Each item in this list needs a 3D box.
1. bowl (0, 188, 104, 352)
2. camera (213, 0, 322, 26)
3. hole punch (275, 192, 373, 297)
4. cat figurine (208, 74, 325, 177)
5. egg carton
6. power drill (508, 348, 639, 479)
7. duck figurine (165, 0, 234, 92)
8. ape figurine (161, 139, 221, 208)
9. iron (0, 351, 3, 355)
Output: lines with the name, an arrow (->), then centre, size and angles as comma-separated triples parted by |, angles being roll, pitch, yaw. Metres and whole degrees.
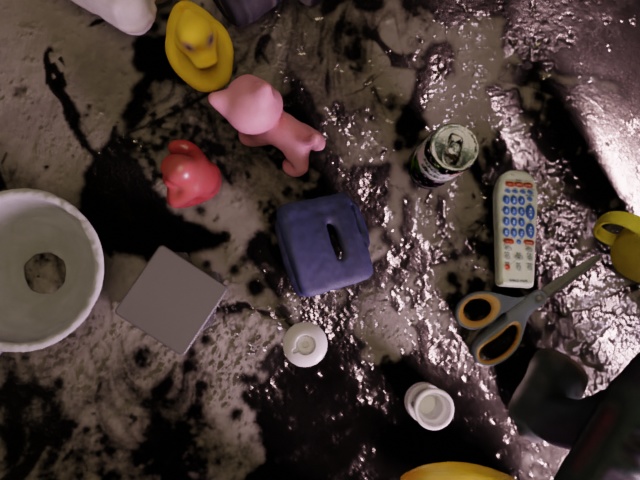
bowl -> -0.308, 0.032, 0.614 | 0.167, 0.074, 0.167 | 1, 84, -5
camera -> -0.070, -0.326, 0.657 | 0.137, 0.100, 0.143 | -39, 89, -7
hole punch -> 0.006, 0.002, 0.636 | 0.101, 0.091, 0.109 | -17, 86, -6
cat figurine -> -0.054, -0.134, 0.631 | 0.128, 0.117, 0.067 | 31, 83, -1
egg carton -> -0.243, -0.308, 0.656 | 0.150, 0.069, 0.107 | 30, 83, -1
power drill -> 0.282, 0.170, 0.585 | 0.075, 0.208, 0.230 | 29, 83, -1
duck figurine -> -0.140, -0.229, 0.649 | 0.077, 0.086, 0.104 | -21, 86, -6
ape figurine -> -0.149, -0.073, 0.630 | 0.076, 0.092, 0.078 | 22, 83, -2
iron -> -0.471, 0.115, 0.559 | 0.258, 0.141, 0.119 | -3, 85, -5
